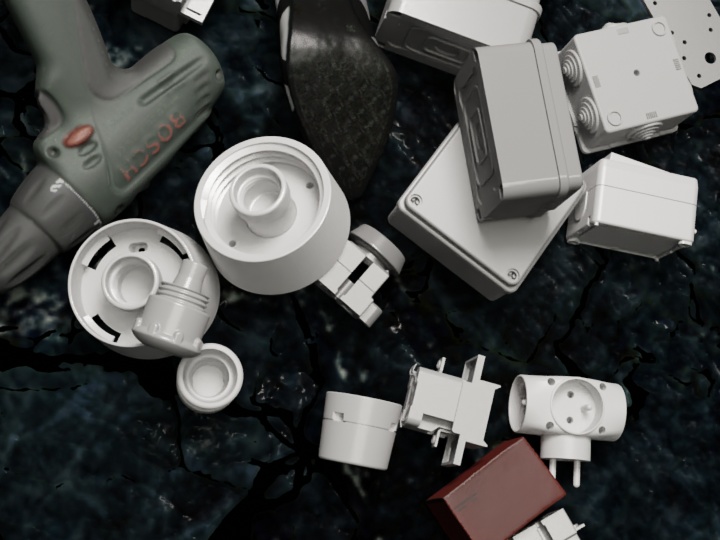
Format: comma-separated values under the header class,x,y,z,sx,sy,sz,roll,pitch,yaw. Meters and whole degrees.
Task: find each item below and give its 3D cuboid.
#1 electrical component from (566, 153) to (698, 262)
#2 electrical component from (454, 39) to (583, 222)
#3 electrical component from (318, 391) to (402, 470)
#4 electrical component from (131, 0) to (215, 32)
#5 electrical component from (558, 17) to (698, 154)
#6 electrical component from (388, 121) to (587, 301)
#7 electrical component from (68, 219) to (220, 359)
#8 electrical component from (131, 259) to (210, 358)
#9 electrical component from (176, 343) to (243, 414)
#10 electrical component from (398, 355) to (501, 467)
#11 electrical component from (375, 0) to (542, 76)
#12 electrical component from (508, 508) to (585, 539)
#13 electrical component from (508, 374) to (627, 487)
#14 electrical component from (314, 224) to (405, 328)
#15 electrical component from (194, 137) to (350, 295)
class,x,y,z,sx,sy,sz,roll,pitch,yaw
electrical component,0.217,-0.048,0.836,0.096,0.061,0.061,11,76,-8
electrical component,0.110,-0.097,0.757,0.057,0.078,0.113,-8,80,-9
electrical component,-0.001,0.115,0.765,0.055,0.055,0.047,12,80,-8
electrical component,-0.130,-0.247,0.810,0.079,0.063,0.121,25,75,-5
electrical component,0.212,-0.149,0.863,0.100,0.048,0.099,-15,81,-14
electrical component,0.096,-0.051,0.816,0.109,0.056,0.108,37,74,-1
electrical component,-0.154,0.013,0.764,0.099,0.064,0.099,-1,80,3
electrical component,-0.119,0.024,0.709,0.048,0.048,0.062,20,81,-6
electrical component,-0.106,0.077,0.752,0.045,0.055,0.045,2,78,-10
electrical component,0.063,0.100,0.786,0.064,0.042,0.081,15,76,-4
electrical component,0.075,-0.194,0.831,0.113,0.078,0.057,19,79,-6
electrical component,0.138,0.209,0.776,0.066,0.048,0.055,-26,77,-14
electrical component,0.153,0.120,0.797,0.077,0.044,0.079,6,77,-9
electrical component,0.000,0.000,0.794,0.066,0.048,0.055,41,82,0
electrical component,-0.065,-0.043,0.762,0.108,0.060,0.108,-4,66,9
